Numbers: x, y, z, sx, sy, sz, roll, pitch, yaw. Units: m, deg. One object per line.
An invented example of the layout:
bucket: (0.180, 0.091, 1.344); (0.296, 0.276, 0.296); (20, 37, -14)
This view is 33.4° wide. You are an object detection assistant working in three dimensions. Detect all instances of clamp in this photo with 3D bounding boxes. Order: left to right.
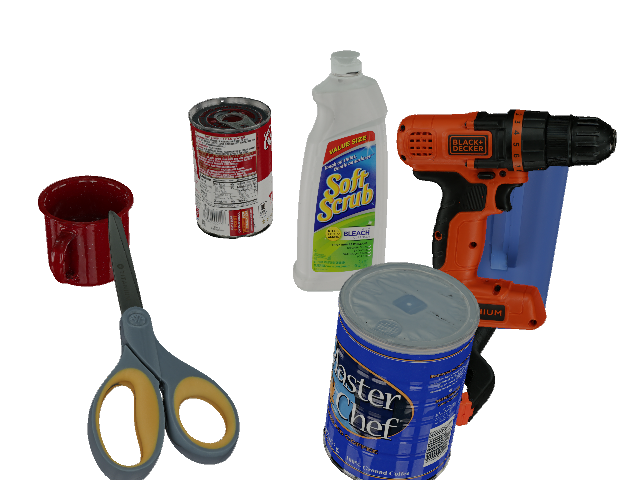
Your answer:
clamp: (0.139, 0.118, 1.070); (0.120, 0.039, 0.171); (-8, 35, -9)

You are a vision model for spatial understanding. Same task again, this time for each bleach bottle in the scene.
bleach bottle: (0.019, -0.072, 1.115); (0.102, 0.251, 0.068); (-3, 25, -3)

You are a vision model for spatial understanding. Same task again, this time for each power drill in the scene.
power drill: (0.159, -0.020, 0.923); (0.185, 0.188, 0.057); (3, 13, 20)

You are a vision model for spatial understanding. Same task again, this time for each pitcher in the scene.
pitcher: (0.215, -0.023, 1.235); (0.149, 0.243, 0.145); (-6, 17, -32)

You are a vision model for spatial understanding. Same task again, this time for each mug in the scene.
mug: (-0.237, -0.001, 1.065); (0.093, 0.081, 0.117); (10, 34, 8)

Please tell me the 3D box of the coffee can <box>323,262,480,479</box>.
coffee can: (0.058, 0.102, 0.807); (0.103, 0.140, 0.103); (4, 34, -3)

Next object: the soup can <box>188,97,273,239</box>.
soup can: (-0.074, -0.060, 0.895); (0.068, 0.102, 0.068); (0, 30, 0)

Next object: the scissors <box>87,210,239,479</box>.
scissors: (-0.095, 0.061, 0.656); (0.096, 0.201, 0.016); (12, -46, -13)
